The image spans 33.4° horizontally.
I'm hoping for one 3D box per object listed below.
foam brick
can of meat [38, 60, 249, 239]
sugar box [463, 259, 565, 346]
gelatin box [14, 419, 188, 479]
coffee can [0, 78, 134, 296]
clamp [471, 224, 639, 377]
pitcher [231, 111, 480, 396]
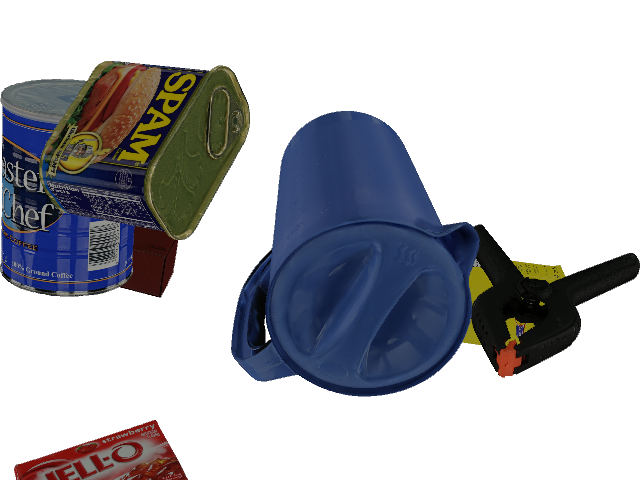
[{"bbox_3d":[-0.188,0.015,1.073,0.078,0.051,0.053,15,33,2],"label":"foam brick"},{"bbox_3d":[-0.102,-0.056,0.615,0.084,0.102,0.057,10,-33,27],"label":"can of meat"},{"bbox_3d":[0.169,0.065,1.157,0.176,0.093,0.048,6,22,1],"label":"sugar box"},{"bbox_3d":[-0.124,0.144,0.611,0.089,0.030,0.073,-15,27,-19],"label":"gelatin box"},{"bbox_3d":[-0.190,-0.042,0.812,0.103,0.140,0.103,6,22,-3],"label":"coffee can"},{"bbox_3d":[0.182,0.049,0.963,0.165,0.036,0.209,15,34,25],"label":"clamp"},{"bbox_3d":[0.017,0.000,0.787,0.149,0.145,0.243,6,26,-6],"label":"pitcher"}]
